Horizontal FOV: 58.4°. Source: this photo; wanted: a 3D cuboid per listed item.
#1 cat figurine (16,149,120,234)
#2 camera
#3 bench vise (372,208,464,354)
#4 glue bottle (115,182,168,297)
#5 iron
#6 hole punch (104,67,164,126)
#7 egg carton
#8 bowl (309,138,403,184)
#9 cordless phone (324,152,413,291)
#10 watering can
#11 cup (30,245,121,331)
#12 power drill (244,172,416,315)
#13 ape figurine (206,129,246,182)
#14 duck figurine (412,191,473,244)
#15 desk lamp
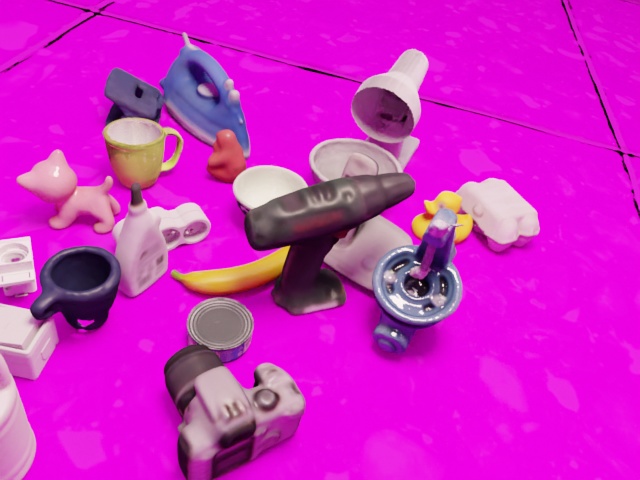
[{"bbox_3d":[-0.365,-0.075,0.838,0.128,0.118,0.067,3,43,-11],"label":"cat figurine"},{"bbox_3d":[-0.107,0.174,0.646,0.143,0.101,0.136,-19,51,-31],"label":"camera"},{"bbox_3d":[0.140,0.023,0.785,0.121,0.220,0.207,14,42,1],"label":"bench vise"},{"bbox_3d":[-0.237,-0.006,0.753,0.037,0.173,0.078,28,44,17],"label":"glue bottle"},{"bbox_3d":[-0.202,-0.277,1.083,0.119,0.141,0.257,-24,53,-34],"label":"iron"},{"bbox_3d":[-0.345,-0.262,1.067,0.101,0.091,0.108,4,43,-10],"label":"hole punch"},{"bbox_3d":[0.312,-0.048,1.020,0.107,0.069,0.150,-12,48,-26],"label":"egg carton"},{"bbox_3d":[0.059,-0.106,1.013,0.167,0.075,0.167,7,42,-6],"label":"bowl"},{"bbox_3d":[0.073,-0.027,0.847,0.147,0.185,0.094,30,45,19],"label":"cordless phone"},{"bbox_3d":[-0.341,0.155,0.535,0.172,0.194,0.101,32,45,20],"label":"watering can"},{"bbox_3d":[-0.300,0.076,0.707,0.091,0.095,0.118,26,43,14],"label":"cup"},{"bbox_3d":[0.007,0.003,0.781,0.230,0.208,0.075,-10,46,-23],"label":"power drill"},{"bbox_3d":[-0.162,-0.151,0.993,0.076,0.092,0.078,39,48,26],"label":"ape figurine"},{"bbox_3d":[0.216,-0.044,0.977,0.105,0.086,0.077,4,43,-11],"label":"duck figurine"},{"bbox_3d":[0.134,-0.235,1.069,0.117,0.213,0.203,23,43,11],"label":"desk lamp"}]
